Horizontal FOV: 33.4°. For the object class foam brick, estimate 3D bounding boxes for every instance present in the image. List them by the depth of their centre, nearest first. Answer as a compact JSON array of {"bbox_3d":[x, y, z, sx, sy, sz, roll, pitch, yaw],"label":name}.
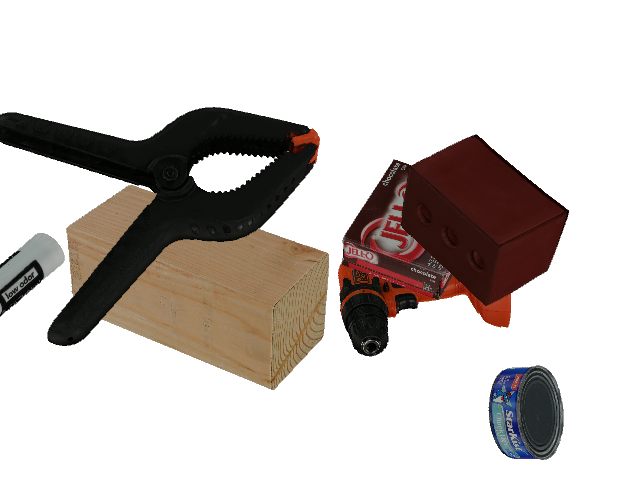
[{"bbox_3d":[0.092,-0.012,0.609,0.051,0.053,0.078,-27,54,-26],"label":"foam brick"}]

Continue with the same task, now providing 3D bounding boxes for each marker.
[{"bbox_3d":[-0.162,0.038,0.479,0.020,0.020,0.121,0,35,39],"label":"marker"}]

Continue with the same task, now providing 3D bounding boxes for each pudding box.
[{"bbox_3d":[0.080,-0.011,0.901,0.090,0.039,0.113,20,47,15],"label":"pudding box"}]

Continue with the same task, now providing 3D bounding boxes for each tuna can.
[{"bbox_3d":[0.191,0.160,0.989,0.034,0.086,0.085,-9,-6,38],"label":"tuna can"}]

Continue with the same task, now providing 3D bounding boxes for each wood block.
[{"bbox_3d":[-0.105,0.036,0.911,0.206,0.090,0.090,19,36,23],"label":"wood block"}]

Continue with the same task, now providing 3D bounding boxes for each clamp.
[{"bbox_3d":[-0.098,-0.025,0.686,0.209,0.164,0.036,-11,-22,-10],"label":"clamp"}]

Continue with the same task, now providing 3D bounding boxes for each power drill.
[{"bbox_3d":[0.115,0.067,1.200,0.187,0.057,0.184,-3,28,-3],"label":"power drill"}]
